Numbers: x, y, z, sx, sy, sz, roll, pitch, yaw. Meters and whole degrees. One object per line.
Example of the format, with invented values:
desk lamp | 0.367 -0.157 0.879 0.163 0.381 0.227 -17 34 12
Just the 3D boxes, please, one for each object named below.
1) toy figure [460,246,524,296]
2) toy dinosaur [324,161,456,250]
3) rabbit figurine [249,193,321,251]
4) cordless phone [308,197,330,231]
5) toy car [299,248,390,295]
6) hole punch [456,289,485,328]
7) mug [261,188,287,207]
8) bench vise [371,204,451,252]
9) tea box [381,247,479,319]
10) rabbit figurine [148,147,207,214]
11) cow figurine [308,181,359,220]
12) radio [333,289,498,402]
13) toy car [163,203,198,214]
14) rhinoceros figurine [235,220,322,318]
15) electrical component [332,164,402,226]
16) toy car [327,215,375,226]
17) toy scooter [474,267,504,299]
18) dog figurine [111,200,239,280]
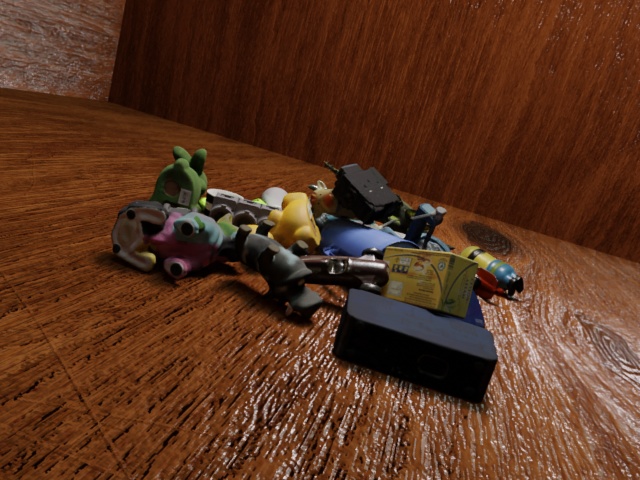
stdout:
toy figure | 0.442 0.079 1.396 0.082 0.089 0.180 15 9 -41
toy dinosaur | 0.199 -0.089 1.551 0.471 0.105 0.198 30 -2 -7
rabbit figurine | -0.091 0.001 1.070 0.173 0.121 0.162 -10 31 9
cordless phone | -0.003 -0.004 1.260 0.184 0.088 0.146 44 34 3
toy car | 0.020 0.052 0.940 0.202 0.089 0.053 4 -31 9
hole punch | 0.234 0.124 0.979 0.142 0.092 0.116 14 16 -23
mug | -0.110 -0.083 1.466 0.109 0.080 0.107 18 23 -12
bench vise | 0.205 0.002 1.163 0.129 0.240 0.224 -21 57 -27
tea box | 0.175 0.068 0.911 0.068 0.098 0.170 19 -5 -31
rabbit figurine | -0.325 -0.142 1.286 0.121 0.159 0.170 7 11 4
cow figurine | 0.044 -0.087 1.234 0.127 0.085 0.195 5 2 12
radio | 0.138 0.150 0.791 0.230 0.073 0.131 16 14 6
toy car | -0.291 -0.032 1.075 0.073 0.056 0.202 8 13 -7
rhinoceros figurine | -0.072 0.048 0.873 0.190 0.112 0.073 40 32 29
electrical component | 0.094 -0.101 1.139 0.134 0.058 0.115 49 38 16
toy car | 0.078 -0.024 1.379 0.161 0.109 0.103 -1 37 -27
toy scooter | 0.355 0.095 1.272 0.184 0.075 0.135 12 14 -35
dog figurine | -0.228 -0.006 0.940 0.192 0.108 0.219 16 9 13
